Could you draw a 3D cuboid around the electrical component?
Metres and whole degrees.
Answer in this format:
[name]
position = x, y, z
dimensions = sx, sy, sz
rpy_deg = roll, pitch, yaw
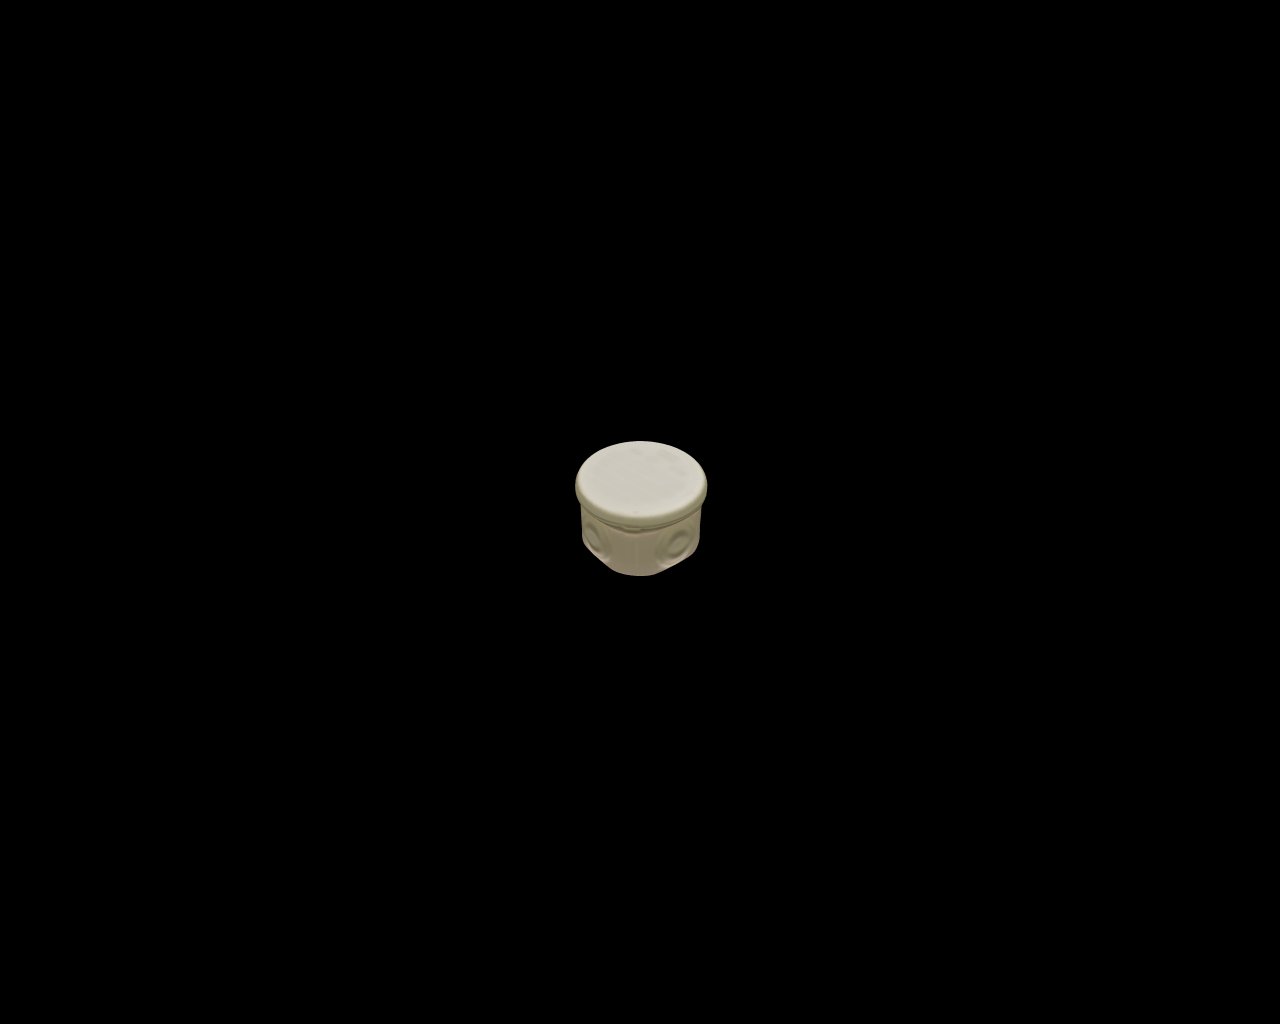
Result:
[electrical component]
position = 0.001, -0.003, 0.650
dimensions = 0.080, 0.050, 0.080
rpy_deg = 0, 39, 0
